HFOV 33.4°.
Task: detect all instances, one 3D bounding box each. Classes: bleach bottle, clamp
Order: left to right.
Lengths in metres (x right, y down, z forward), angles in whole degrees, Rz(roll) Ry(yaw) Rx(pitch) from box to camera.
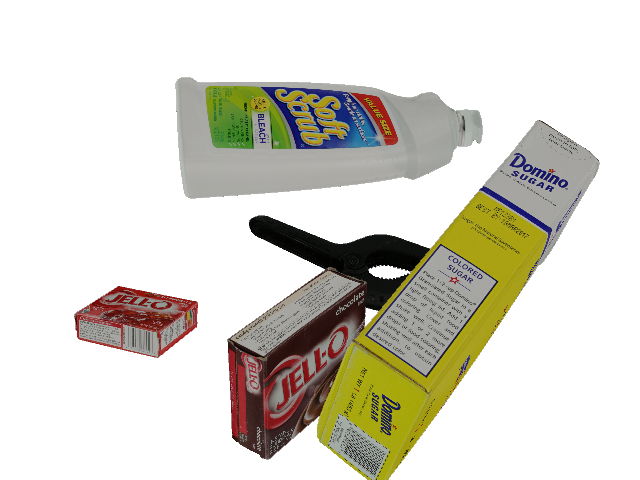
[{"bbox_3d":[0.008,-0.093,0.893,0.250,0.102,0.068,-5,-31,-5],"label":"bleach bottle"},{"bbox_3d":[0.028,0.040,1.070,0.210,0.164,0.036,3,-45,-1],"label":"clamp"}]

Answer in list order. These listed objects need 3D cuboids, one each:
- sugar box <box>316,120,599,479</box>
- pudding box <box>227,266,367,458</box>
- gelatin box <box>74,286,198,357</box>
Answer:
[{"bbox_3d":[0.069,0.027,0.515,0.048,0.093,0.176,36,54,14],"label":"sugar box"},{"bbox_3d":[-0.015,0.083,0.741,0.039,0.090,0.113,24,40,29],"label":"pudding box"},{"bbox_3d":[-0.168,0.072,0.981,0.089,0.030,0.073,10,22,20],"label":"gelatin box"}]
